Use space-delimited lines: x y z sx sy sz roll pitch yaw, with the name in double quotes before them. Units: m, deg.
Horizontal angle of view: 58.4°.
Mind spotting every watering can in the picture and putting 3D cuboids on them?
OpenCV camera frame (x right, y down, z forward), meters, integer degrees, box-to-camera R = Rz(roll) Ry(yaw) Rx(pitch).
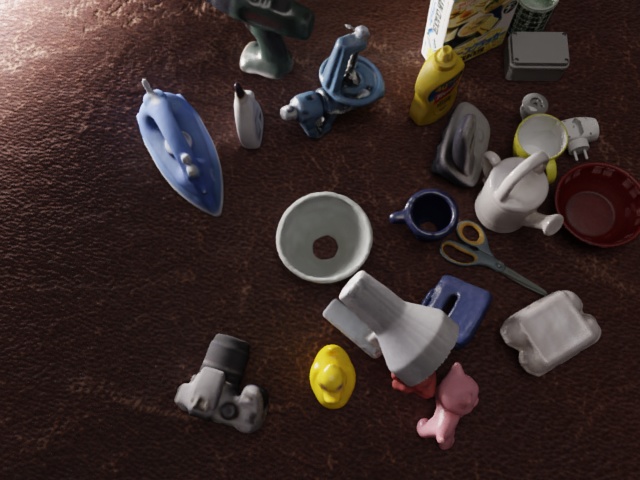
"watering can" 0.337 -0.084 0.966 0.172 0.194 0.101 33 77 12

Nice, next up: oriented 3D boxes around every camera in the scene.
"camera" -0.150 0.230 0.936 0.143 0.101 0.137 15 74 7

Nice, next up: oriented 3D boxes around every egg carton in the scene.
"egg carton" 0.382 0.152 0.954 0.150 0.069 0.107 -30 73 -7

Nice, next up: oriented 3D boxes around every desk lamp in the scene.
"desk lamp" 0.102 0.131 0.898 0.203 0.213 0.118 37 78 13

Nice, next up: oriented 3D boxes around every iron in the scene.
"iron" -0.254 -0.170 1.047 0.119 0.141 0.258 -30 73 -7

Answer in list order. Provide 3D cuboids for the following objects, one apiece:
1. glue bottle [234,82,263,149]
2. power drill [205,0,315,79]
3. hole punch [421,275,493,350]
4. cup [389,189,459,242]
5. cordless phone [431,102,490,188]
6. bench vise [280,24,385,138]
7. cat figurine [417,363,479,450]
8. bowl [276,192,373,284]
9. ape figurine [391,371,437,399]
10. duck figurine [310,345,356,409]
"glue bottle" -0.135 -0.237 1.046 0.037 0.173 0.078 5 72 5
"power drill" -0.121 -0.400 1.080 0.229 0.208 0.076 14 73 7
"hole punch" 0.221 0.120 0.960 0.101 0.091 0.109 30 76 11
"cup" 0.178 -0.031 1.008 0.117 0.095 0.091 -6 72 1
"cordless phone" 0.261 -0.189 1.007 0.094 0.185 0.148 14 73 7
"bench vise" 0.032 -0.275 1.027 0.121 0.220 0.207 42 79 14
"cat figurine" 0.208 0.263 0.901 0.067 0.118 0.128 24 75 10
"bowl" 0.009 0.004 1.015 0.167 0.075 0.167 -1 72 2
"ape figurine" 0.159 0.223 0.929 0.076 0.092 0.077 -38 74 -9
"duck figurine" 0.020 0.222 0.939 0.077 0.086 0.104 -1 72 3
